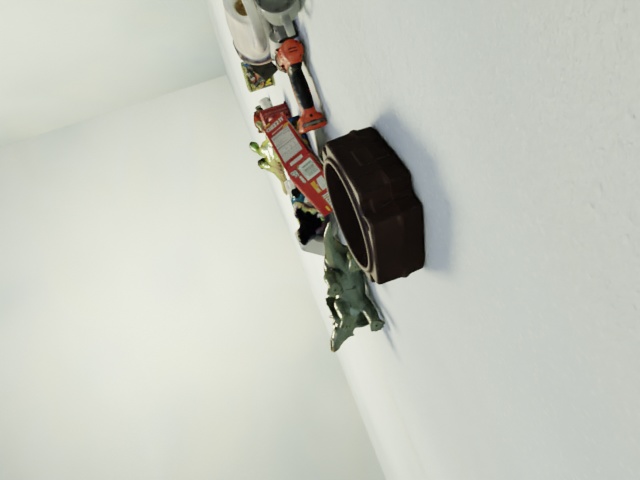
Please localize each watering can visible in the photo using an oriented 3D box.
[{"bbox_3d":[-0.194,-0.587,1.289,0.220,0.104,0.354,84,164,-64],"label":"watering can"}]

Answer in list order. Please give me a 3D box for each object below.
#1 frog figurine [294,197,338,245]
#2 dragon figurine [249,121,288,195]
[{"bbox_3d":[0.004,-0.069,1.368,0.137,0.121,0.162,62,-151,-5],"label":"frog figurine"},{"bbox_3d":[-0.148,-0.282,1.910,0.247,0.123,0.402,48,168,51],"label":"dragon figurine"}]
